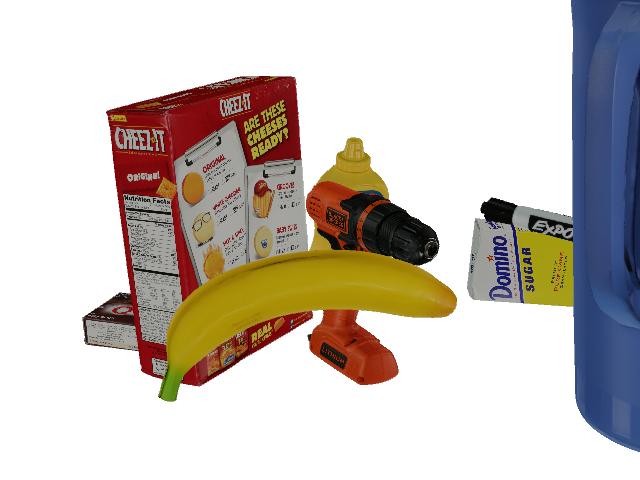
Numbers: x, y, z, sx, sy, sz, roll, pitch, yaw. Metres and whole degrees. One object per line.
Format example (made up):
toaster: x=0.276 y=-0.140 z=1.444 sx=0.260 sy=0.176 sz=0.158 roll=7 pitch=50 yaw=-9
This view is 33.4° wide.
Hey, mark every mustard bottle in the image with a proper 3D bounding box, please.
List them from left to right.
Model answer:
mustard bottle: x=0.035 y=-0.033 z=1.291 sx=0.096 sy=0.192 sz=0.058 roll=-7 pitch=29 yaw=-19

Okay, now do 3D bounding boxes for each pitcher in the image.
pitcher: x=0.182 y=-0.014 z=0.533 sx=0.149 sy=0.243 sz=0.145 roll=-4 pitch=19 yaw=-5

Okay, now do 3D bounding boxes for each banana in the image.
banana: x=-0.014 y=0.039 z=0.665 sx=0.197 sy=0.069 sz=0.037 roll=-16 pitch=27 yaw=-6

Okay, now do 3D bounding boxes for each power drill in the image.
power drill: x=0.048 y=0.046 z=1.075 sx=0.057 sy=0.188 sz=0.185 roll=-8 pitch=22 yaw=-32

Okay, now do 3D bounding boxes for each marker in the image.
marker: x=0.178 y=-0.012 z=0.808 sx=0.121 sy=0.020 sz=0.020 roll=16 pitch=8 yaw=29

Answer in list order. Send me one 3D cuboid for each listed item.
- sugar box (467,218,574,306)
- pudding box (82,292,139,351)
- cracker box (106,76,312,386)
sugar box: x=0.266 y=0.028 z=1.257 sx=0.176 sy=0.093 sz=0.048 roll=2 pitch=20 yaw=-1
pudding box: x=-0.203 y=0.095 z=1.232 sx=0.114 sy=0.039 sz=0.090 roll=3 pitch=16 yaw=17
cracker box: x=-0.083 y=-0.014 z=0.857 sx=0.072 sy=0.214 sz=0.163 roll=6 pitch=19 yaw=33
